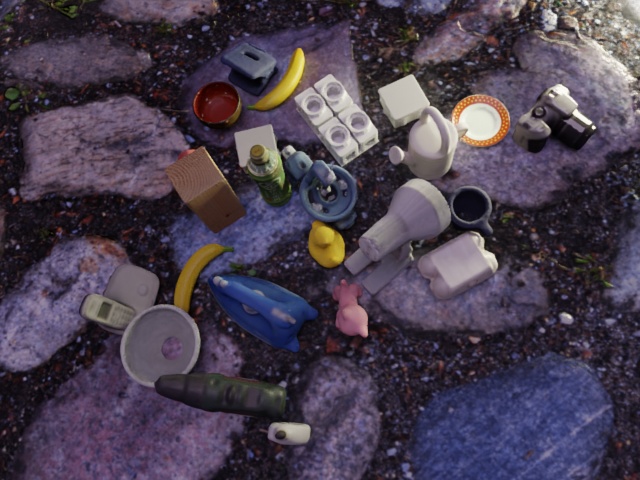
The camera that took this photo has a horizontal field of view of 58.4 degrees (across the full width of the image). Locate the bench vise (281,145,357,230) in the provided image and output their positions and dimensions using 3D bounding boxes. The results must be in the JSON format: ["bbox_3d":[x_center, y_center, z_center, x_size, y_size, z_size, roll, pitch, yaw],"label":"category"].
[{"bbox_3d":[-0.016,-0.120,1.183,0.207,0.220,0.121,29,78,13],"label":"bench vise"}]

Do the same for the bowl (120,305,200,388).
[{"bbox_3d":[-0.319,0.223,1.186,0.167,0.075,0.167,-1,73,5],"label":"bowl"}]

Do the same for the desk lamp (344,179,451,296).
[{"bbox_3d":[0.149,-0.004,1.135,0.203,0.214,0.117,-41,74,-7],"label":"desk lamp"}]

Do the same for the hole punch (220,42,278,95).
[{"bbox_3d":[-0.167,-0.418,1.353,0.108,0.091,0.101,31,79,14],"label":"hole punch"}]

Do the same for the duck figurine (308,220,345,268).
[{"bbox_3d":[0.011,0.004,1.213,0.077,0.086,0.104,-23,73,-1],"label":"duck figurine"}]

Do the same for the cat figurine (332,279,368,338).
[{"bbox_3d":[0.060,0.141,1.151,0.067,0.118,0.128,-12,73,2],"label":"cat figurine"}]

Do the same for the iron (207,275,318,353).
[{"bbox_3d":[-0.139,0.124,1.163,0.258,0.141,0.119,26,78,12],"label":"iron"}]

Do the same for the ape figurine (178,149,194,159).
[{"bbox_3d":[-0.288,-0.176,1.293,0.076,0.092,0.077,-23,72,-1],"label":"ape figurine"}]

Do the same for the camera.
[{"bbox_3d":[0.513,-0.250,1.233,0.136,0.101,0.143,42,81,15],"label":"camera"}]

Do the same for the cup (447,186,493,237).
[{"bbox_3d":[0.313,-0.046,1.194,0.092,0.095,0.117,-35,73,-5],"label":"cup"}]

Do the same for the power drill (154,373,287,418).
[{"bbox_3d":[-0.171,0.293,1.081,0.229,0.208,0.075,5,74,7],"label":"power drill"}]

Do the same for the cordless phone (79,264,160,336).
[{"bbox_3d":[-0.413,0.115,1.170,0.094,0.185,0.148,11,75,9],"label":"cordless phone"}]

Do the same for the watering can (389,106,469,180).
[{"bbox_3d":[0.230,-0.203,1.197,0.100,0.194,0.173,41,81,15],"label":"watering can"}]

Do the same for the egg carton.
[{"bbox_3d":[0.284,0.053,1.181,0.150,0.069,0.107,-30,73,-4],"label":"egg carton"}]

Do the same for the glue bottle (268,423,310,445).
[{"bbox_3d":[-0.064,0.362,1.069,0.078,0.173,0.037,4,74,7],"label":"glue bottle"}]
